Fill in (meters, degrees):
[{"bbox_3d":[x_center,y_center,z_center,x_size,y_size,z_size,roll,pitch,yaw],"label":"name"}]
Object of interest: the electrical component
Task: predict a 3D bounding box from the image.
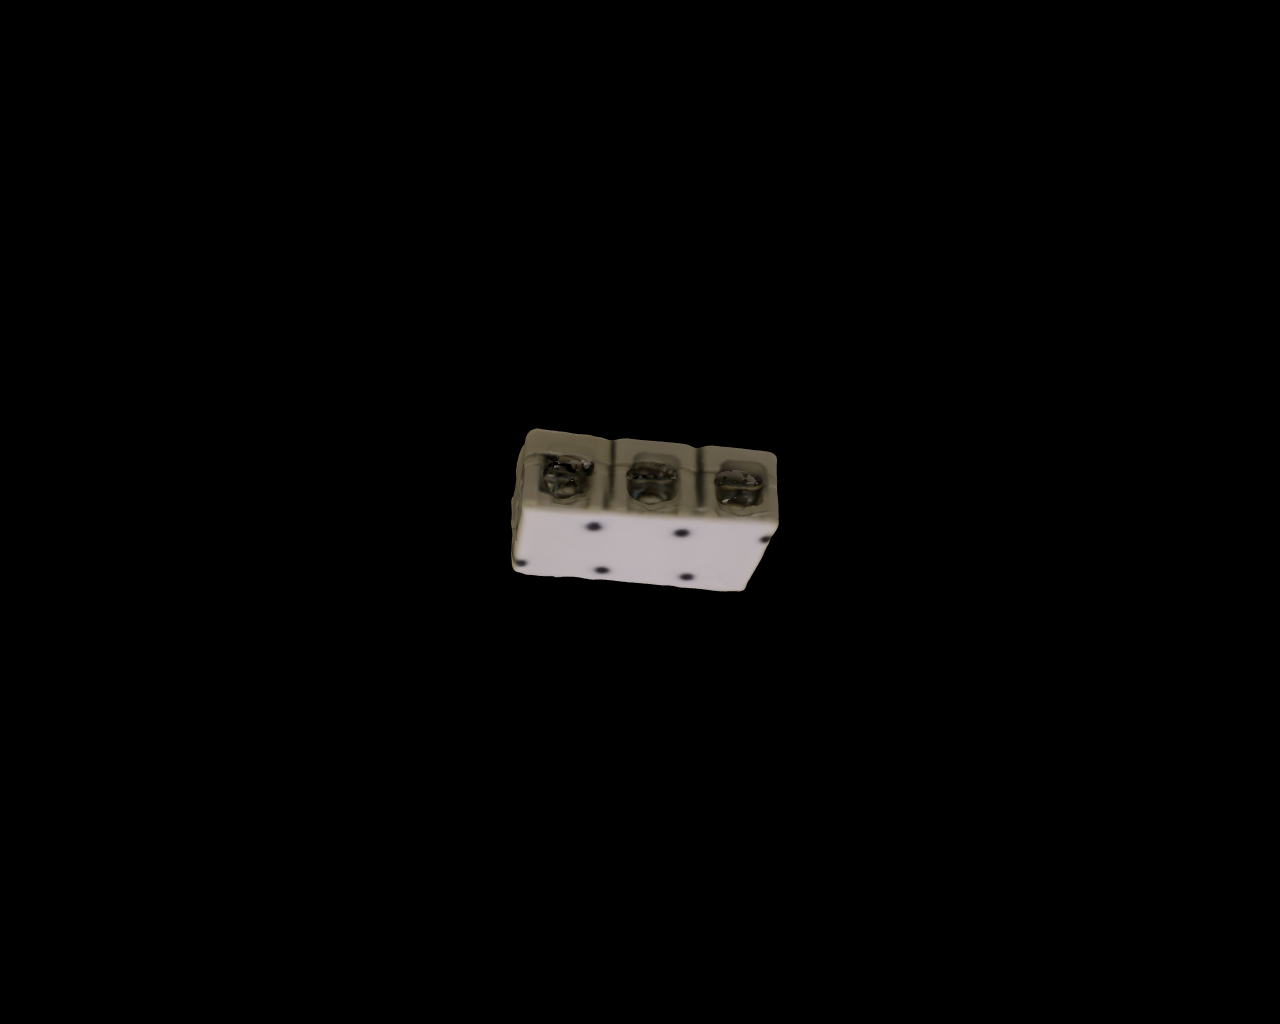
[{"bbox_3d":[0.001,-0.003,0.650,0.150,0.062,0.089,6,-32,-9],"label":"electrical component"}]
